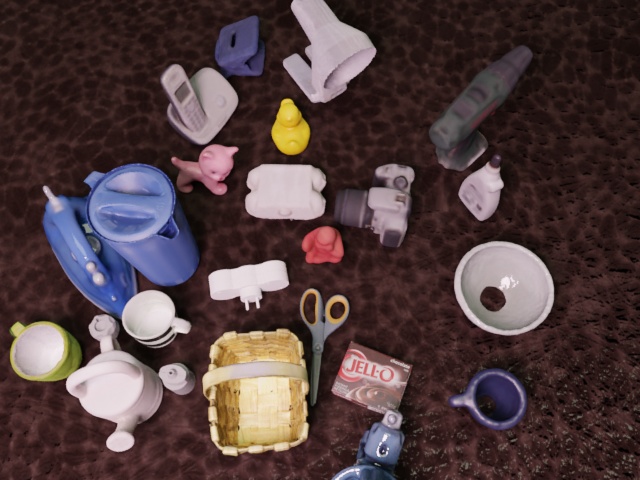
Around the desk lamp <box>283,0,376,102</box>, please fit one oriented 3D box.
[{"bbox_3d":[0.008,-0.365,1.117,0.118,0.213,0.203,-33,70,-12],"label":"desk lamp"}]

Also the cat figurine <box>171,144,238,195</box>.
[{"bbox_3d":[-0.214,-0.141,1.074,0.127,0.118,0.067,1,66,1],"label":"cat figurine"}]

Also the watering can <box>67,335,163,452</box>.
[{"bbox_3d":[-0.310,0.228,0.873,0.101,0.194,0.172,-38,71,-14],"label":"watering can"}]

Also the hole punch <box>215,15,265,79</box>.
[{"bbox_3d":[-0.170,-0.407,1.204,0.101,0.091,0.108,0,66,1],"label":"hole punch"}]

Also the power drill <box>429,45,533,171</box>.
[{"bbox_3d":[0.285,-0.228,1.057,0.075,0.208,0.230,42,73,17],"label":"power drill"}]

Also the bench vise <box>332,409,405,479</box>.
[{"bbox_3d":[0.064,0.339,0.806,0.121,0.220,0.207,2,66,2],"label":"bench vise"}]

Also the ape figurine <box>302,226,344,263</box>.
[{"bbox_3d":[0.009,0.004,1.023,0.077,0.092,0.076,36,72,15],"label":"ape figurine"}]

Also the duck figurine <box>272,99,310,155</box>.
[{"bbox_3d":[-0.059,-0.228,1.128,0.077,0.086,0.104,-7,66,-2],"label":"duck figurine"}]

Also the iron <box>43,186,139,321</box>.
[{"bbox_3d":[-0.400,0.022,0.992,0.119,0.141,0.258,-33,70,-13],"label":"iron"}]

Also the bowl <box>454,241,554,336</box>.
[{"bbox_3d":[0.310,0.091,0.991,0.167,0.075,0.167,0,66,1],"label":"bowl"}]

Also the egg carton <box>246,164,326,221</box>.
[{"bbox_3d":[-0.064,-0.088,1.076,0.150,0.069,0.107,0,66,1],"label":"egg carton"}]

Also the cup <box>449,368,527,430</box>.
[{"bbox_3d":[0.257,0.258,0.907,0.117,0.095,0.091,-4,66,-1],"label":"cup"}]

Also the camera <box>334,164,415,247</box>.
[{"bbox_3d":[0.099,-0.074,1.051,0.136,0.101,0.143,8,67,4],"label":"camera"}]

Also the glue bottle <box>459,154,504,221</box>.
[{"bbox_3d":[0.296,-0.102,1.021,0.037,0.173,0.078,-30,69,-11],"label":"glue bottle"}]

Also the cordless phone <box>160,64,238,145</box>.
[{"bbox_3d":[-0.236,-0.286,1.101,0.094,0.185,0.148,26,69,12],"label":"cordless phone"}]
